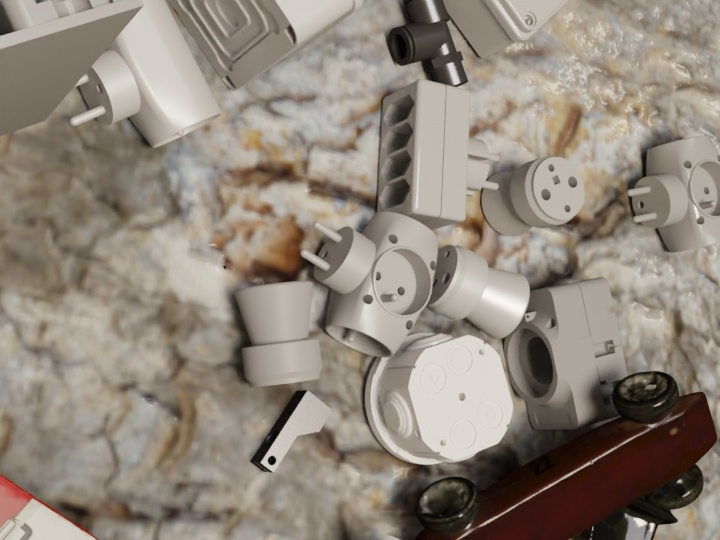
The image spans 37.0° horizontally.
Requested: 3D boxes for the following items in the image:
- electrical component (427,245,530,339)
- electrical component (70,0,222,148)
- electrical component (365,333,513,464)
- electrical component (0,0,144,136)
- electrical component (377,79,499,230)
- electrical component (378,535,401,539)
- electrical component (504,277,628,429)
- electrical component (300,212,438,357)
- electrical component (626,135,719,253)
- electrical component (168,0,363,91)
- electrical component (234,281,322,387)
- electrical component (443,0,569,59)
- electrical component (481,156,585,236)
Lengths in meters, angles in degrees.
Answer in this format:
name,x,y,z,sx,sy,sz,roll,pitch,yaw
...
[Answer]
name,x,y,z,sx,sy,sz,roll,pitch,yaw
electrical component,0.071,0.013,0.673,0.055,0.045,0.045,24,72,-23
electrical component,-0.127,-0.103,0.584,0.079,0.044,0.077,-30,97,-28
electrical component,0.048,0.077,0.648,0.080,0.051,0.080,4,81,-28
electrical component,-0.181,-0.099,0.473,0.105,0.186,0.060,-26,95,-28
electrical component,0.056,-0.067,0.674,0.076,0.047,0.083,8,79,-27
electrical component,0.050,0.219,0.605,0.150,0.061,0.089,30,113,-21
electrical component,0.132,0.055,0.696,0.056,0.050,0.089,-10,88,-29
electrical component,0.000,0.000,0.635,0.079,0.044,0.077,32,69,-26
electrical component,0.221,-0.051,0.762,0.079,0.044,0.077,-12,88,-29
electrical component,-0.053,-0.156,0.592,0.057,0.113,0.078,-39,102,-24
electrical component,-0.046,0.036,0.607,0.045,0.045,0.055,-5,86,-29
electrical component,0.096,-0.216,0.712,0.109,0.056,0.108,-45,104,-26
electrical component,0.112,-0.048,0.697,0.045,0.055,0.045,4,81,-28
